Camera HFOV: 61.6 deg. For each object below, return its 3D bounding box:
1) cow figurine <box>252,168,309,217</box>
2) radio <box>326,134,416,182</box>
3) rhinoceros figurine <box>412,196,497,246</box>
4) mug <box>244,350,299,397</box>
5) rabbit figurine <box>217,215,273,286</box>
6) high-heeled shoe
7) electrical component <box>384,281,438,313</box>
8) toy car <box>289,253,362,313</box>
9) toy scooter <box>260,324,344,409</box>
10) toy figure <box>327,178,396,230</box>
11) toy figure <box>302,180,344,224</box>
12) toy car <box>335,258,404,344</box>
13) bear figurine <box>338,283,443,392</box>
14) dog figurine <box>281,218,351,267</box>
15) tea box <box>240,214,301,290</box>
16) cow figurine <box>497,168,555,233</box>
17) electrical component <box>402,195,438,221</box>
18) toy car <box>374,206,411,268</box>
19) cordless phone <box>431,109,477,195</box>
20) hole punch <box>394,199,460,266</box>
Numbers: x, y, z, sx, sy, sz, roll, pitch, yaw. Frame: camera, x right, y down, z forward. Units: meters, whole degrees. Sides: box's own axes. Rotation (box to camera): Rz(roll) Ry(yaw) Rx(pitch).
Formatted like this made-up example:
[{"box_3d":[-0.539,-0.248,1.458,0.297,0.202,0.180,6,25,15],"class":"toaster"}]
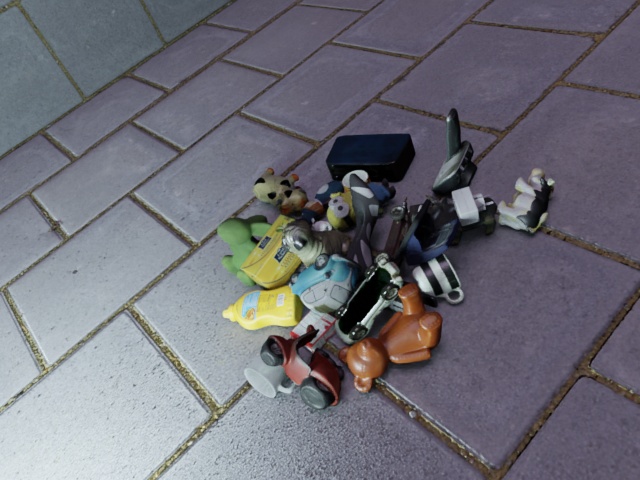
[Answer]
[{"box_3d":[-0.111,-0.128,1.507,0.195,0.085,0.127,21,53,37],"class":"cow figurine"},{"box_3d":[0.137,-0.229,1.499,0.230,0.073,0.131,4,50,31],"class":"radio"},{"box_3d":[0.304,-0.052,1.213,0.190,0.073,0.112,-12,62,11],"class":"rhinoceros figurine"},{"box_3d":[-0.083,0.260,1.103,0.110,0.080,0.107,16,47,32],"class":"mug"},{"box_3d":[-0.180,0.008,1.336,0.159,0.170,0.121,-37,43,-11],"class":"rabbit figurine"},{"box_3d":[0.075,-0.029,1.253,0.145,0.086,0.248,-19,78,-22],"class":"high-heeled shoe"},{"box_3d":[0.181,0.125,1.115,0.119,0.074,0.048,22,58,37],"class":"electrical component"},{"box_3d":[0.010,0.103,1.151,0.162,0.109,0.103,-30,46,30],"class":"toy car"},{"box_3d":[-0.019,0.238,1.066,0.184,0.075,0.135,41,41,7],"class":"toy scooter"},{"box_3d":[0.104,-0.088,1.365,0.180,0.089,0.082,-24,30,-12],"class":"toy figure"},{"box_3d":[0.000,-0.098,1.444,0.058,0.064,0.154,44,68,5],"class":"toy figure"},{"box_3d":[0.098,0.127,1.095,0.201,0.056,0.074,-56,50,22],"class":"toy car"},{"box_3d":[0.130,0.191,1.033,0.196,0.131,0.120,-23,44,-6],"class":"bear figurine"},{"box_3d":[0.000,-0.002,1.244,0.121,0.190,0.172,1,46,27],"class":"dog figurine"},{"box_3d":[-0.100,0.035,1.304,0.068,0.098,0.169,24,73,43],"class":"tea box"},{"box_3d":[0.476,-0.091,1.194,0.098,0.068,0.167,29,67,36],"class":"cow figurine"},{"box_3d":[0.240,-0.069,1.303,0.102,0.045,0.078,-5,44,22],"class":"electrical component"},{"box_3d":[0.174,0.012,1.213,0.053,0.089,0.202,1,51,31],"class":"toy car"},{"box_3d":[0.321,-0.212,1.307,0.089,0.184,0.146,12,53,29],"class":"cordless phone"},{"box_3d":[0.226,-0.005,1.133,0.092,0.115,0.142,30,45,4],"class":"hole punch"}]
